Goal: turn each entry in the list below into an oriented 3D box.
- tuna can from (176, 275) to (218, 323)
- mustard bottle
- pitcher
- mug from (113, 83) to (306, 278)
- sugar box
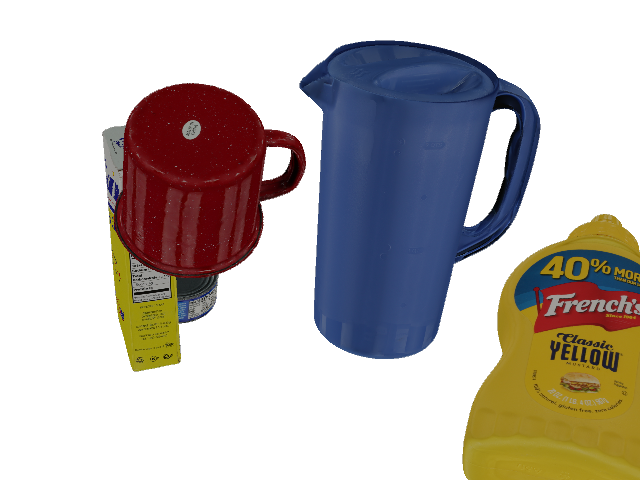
[{"bbox_3d":[-0.146,0.045,1.068,0.086,0.034,0.086,5,34,-3],"label":"tuna can"},{"bbox_3d":[0.138,0.052,0.554,0.096,0.058,0.191,9,42,15],"label":"mustard bottle"},{"bbox_3d":[0.069,-0.029,0.860,0.149,0.243,0.144,27,35,33],"label":"pitcher"},{"bbox_3d":[-0.064,-0.040,0.637,0.117,0.093,0.082,-8,-35,-16],"label":"mug"},{"bbox_3d":[-0.143,0.005,0.848,0.048,0.176,0.093,-10,28,-15],"label":"sugar box"}]
